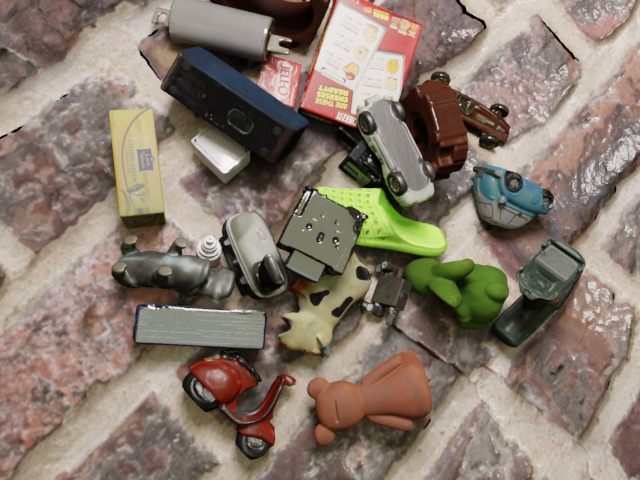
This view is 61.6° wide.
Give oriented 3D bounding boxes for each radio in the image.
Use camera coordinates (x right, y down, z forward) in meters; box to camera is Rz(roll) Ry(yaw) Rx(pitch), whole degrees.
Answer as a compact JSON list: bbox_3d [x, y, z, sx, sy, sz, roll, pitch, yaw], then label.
[{"bbox_3d":[-0.137,-0.222,0.886,0.229,0.131,0.073,32,113,-6],"label":"radio"}]

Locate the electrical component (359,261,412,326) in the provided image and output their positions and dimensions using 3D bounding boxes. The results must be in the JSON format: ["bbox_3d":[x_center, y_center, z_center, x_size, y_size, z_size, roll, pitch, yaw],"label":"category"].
[{"bbox_3d":[0.113,0.090,0.935,0.045,0.078,0.102,28,83,-33],"label":"electrical component"}]

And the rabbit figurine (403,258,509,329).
[{"bbox_3d":[0.227,0.085,0.933,0.170,0.159,0.121,15,87,5],"label":"rabbit figurine"}]

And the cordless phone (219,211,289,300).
[{"bbox_3d":[-0.099,0.019,0.833,0.089,0.184,0.146,-22,86,-12],"label":"cordless phone"}]

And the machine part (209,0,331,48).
[{"bbox_3d":[-0.079,-0.434,0.908,0.201,0.201,0.087,20,74,-9],"label":"machine part"}]

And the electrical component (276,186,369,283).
[{"bbox_3d":[-0.002,-0.003,0.844,0.115,0.058,0.134,25,80,-4],"label":"electrical component"}]

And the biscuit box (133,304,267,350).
[{"bbox_3d":[-0.190,0.137,0.854,0.203,0.059,0.062,6,80,-13],"label":"biscuit box"}]

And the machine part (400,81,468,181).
[{"bbox_3d":[0.193,-0.188,0.952,0.056,0.179,0.179,-13,84,-12],"label":"machine part"}]

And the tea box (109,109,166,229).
[{"bbox_3d":[-0.289,-0.111,0.854,0.068,0.098,0.169,-6,80,-15],"label":"tea box"}]

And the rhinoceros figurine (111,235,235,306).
[{"bbox_3d":[-0.229,0.055,0.836,0.190,0.112,0.073,8,50,0],"label":"rhinoceros figurine"}]

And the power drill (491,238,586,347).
[{"bbox_3d":[0.398,0.077,0.946,0.232,0.207,0.086,-42,67,-9],"label":"power drill"}]

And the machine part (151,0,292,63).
[{"bbox_3d":[-0.167,-0.362,0.924,0.243,0.079,0.079,14,77,2],"label":"machine part"}]

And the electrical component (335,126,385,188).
[{"bbox_3d":[0.067,-0.146,0.959,0.119,0.075,0.048,41,73,-9],"label":"electrical component"}]

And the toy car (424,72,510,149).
[{"bbox_3d":[0.286,-0.252,1.045,0.202,0.053,0.089,25,72,-7],"label":"toy car"}]

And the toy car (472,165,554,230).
[{"bbox_3d":[0.350,-0.073,1.011,0.161,0.109,0.103,24,98,-21],"label":"toy car"}]

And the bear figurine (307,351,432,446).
[{"bbox_3d":[0.082,0.261,0.886,0.196,0.132,0.120,-14,82,2],"label":"bear figurine"}]

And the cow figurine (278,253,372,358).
[{"bbox_3d":[0.008,0.110,0.899,0.195,0.085,0.127,-41,85,-17],"label":"cow figurine"}]

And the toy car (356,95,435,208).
[{"bbox_3d":[0.128,-0.153,0.914,0.073,0.056,0.201,-24,84,-16],"label":"toy car"}]

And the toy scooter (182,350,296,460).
[{"bbox_3d":[-0.116,0.238,0.848,0.135,0.075,0.184,-44,96,-17],"label":"toy scooter"}]
